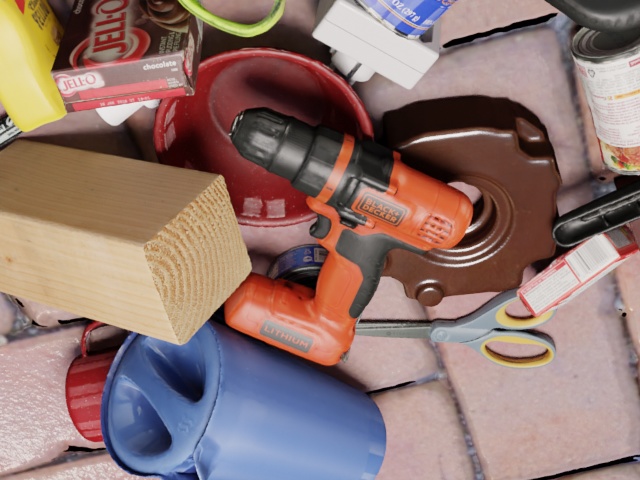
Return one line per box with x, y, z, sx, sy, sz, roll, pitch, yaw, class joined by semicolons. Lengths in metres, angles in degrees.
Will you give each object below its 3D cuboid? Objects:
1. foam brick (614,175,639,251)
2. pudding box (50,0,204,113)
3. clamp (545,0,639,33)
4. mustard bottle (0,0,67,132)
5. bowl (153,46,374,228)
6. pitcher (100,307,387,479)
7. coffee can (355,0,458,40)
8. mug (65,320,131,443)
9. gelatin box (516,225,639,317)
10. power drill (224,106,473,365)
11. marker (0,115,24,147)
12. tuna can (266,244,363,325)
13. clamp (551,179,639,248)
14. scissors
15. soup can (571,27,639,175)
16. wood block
0.281;-0.028;0.843;0.078;0.051;0.053;-21;123;15;foam brick
-0.128;-0.137;0.732;0.090;0.113;0.039;-7;129;5;pudding box
0.229;-0.186;0.721;0.171;0.120;0.039;13;162;9;clamp
-0.226;-0.174;0.717;0.058;0.096;0.191;-19;123;12;mustard bottle
-0.041;-0.087;0.798;0.162;0.055;0.162;1;131;1;bowl
-0.055;0.142;0.901;0.145;0.149;0.242;12;169;43;pitcher
0.079;-0.212;0.681;0.102;0.103;0.140;38;118;-24;coffee can
-0.175;0.122;0.942;0.082;0.093;0.117;-13;105;16;mug
0.211;0.024;0.871;0.089;0.073;0.030;-40;75;27;gelatin box
-0.005;0.001;0.797;0.184;0.057;0.188;24;129;-8;power drill
-0.222;-0.097;0.821;0.121;0.020;0.020;-27;121;19;marker
-0.005;0.048;0.912;0.086;0.033;0.086;0;123;-1;tuna can
0.290;-0.043;0.770;0.210;0.165;0.036;-40;122;-9;clamp
0.120;0.067;0.938;0.201;0.016;0.096;15;123;-10;scissors
0.227;-0.108;0.777;0.068;0.068;0.102;-18;123;13;soup can
-0.166;-0.003;0.785;0.206;0.090;0.090;11;133;32;wood block
